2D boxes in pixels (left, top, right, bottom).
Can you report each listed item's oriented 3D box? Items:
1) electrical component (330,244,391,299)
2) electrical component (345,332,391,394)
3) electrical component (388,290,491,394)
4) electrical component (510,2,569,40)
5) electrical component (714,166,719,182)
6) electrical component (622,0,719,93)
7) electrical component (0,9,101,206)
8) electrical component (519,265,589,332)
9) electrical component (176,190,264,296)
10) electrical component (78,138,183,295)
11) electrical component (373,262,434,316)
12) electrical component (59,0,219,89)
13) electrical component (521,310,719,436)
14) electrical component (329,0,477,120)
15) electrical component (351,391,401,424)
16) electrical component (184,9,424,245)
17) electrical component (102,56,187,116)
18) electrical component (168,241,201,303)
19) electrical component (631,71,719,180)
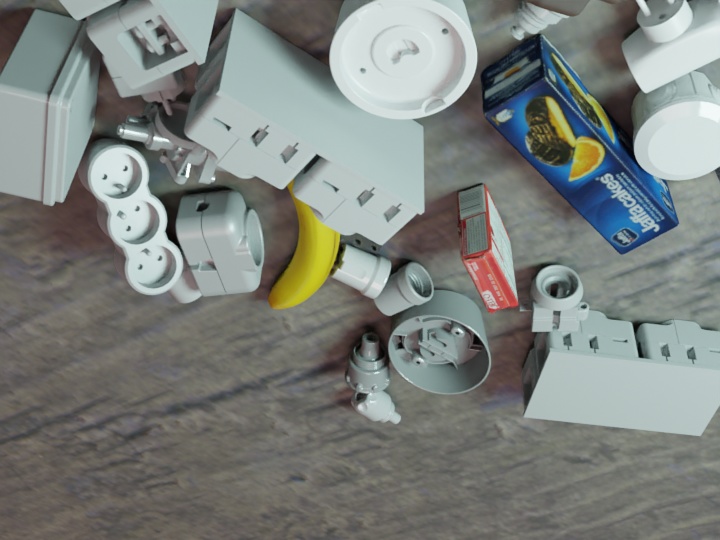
[{"bbox_3d":[0.000,0.000,1.004,0.046,0.040,0.040,24,132,-14],"label":"electrical component"},{"bbox_3d":[0.009,0.091,1.095,0.048,0.048,0.062,3,129,-1],"label":"electrical component"},{"bbox_3d":[0.077,0.069,1.053,0.099,0.064,0.099,1,136,1],"label":"electrical component"},{"bbox_3d":[0.140,-0.200,0.790,0.040,0.040,0.078,27,131,-23],"label":"electrical component"},{"bbox_3d":[0.318,-0.094,0.887,0.055,0.047,0.055,1,136,1],"label":"electrical component"},{"bbox_3d":[0.233,-0.181,0.804,0.077,0.043,0.079,-25,130,25],"label":"electrical component"},{"bbox_3d":[-0.243,-0.126,0.835,0.056,0.108,0.108,13,135,-7],"label":"electrical component"},{"bbox_3d":[0.185,0.028,1.020,0.066,0.048,0.055,-1,143,4],"label":"electrical component"},{"bbox_3d":[-0.123,-0.024,0.974,0.059,0.053,0.095,-6,135,9],"label":"electrical component"},{"bbox_3d":[-0.205,-0.050,0.943,0.052,0.074,0.138,-26,116,-19],"label":"electrical component"},{"bbox_3d":[0.040,0.019,1.022,0.046,0.040,0.040,-29,128,35],"label":"electrical component"},{"bbox_3d":[-0.141,-0.214,0.683,0.060,0.186,0.105,-19,132,21],"label":"electrical component"},{"bbox_3d":[0.266,0.102,1.082,0.186,0.060,0.105,7,136,-4],"label":"electrical component"},{"bbox_3d":[0.032,-0.174,0.807,0.108,0.060,0.108,1,136,1],"label":"electrical component"},{"bbox_3d":[0.021,0.148,1.159,0.035,0.035,0.061,-30,130,29],"label":"electrical component"},{"bbox_3d":[-0.041,-0.107,0.847,0.186,0.105,0.060,29,130,-24],"label":"electrical component"},{"bbox_3d":[-0.158,-0.156,0.831,0.047,0.065,0.076,-7,135,10],"label":"electrical component"},{"bbox_3d":[-0.173,-0.003,1.007,0.040,0.040,0.078,-17,132,19],"label":"electrical component"},{"bbox_3d":[0.259,-0.116,0.864,0.080,0.051,0.080,1,136,1],"label":"electrical component"}]
